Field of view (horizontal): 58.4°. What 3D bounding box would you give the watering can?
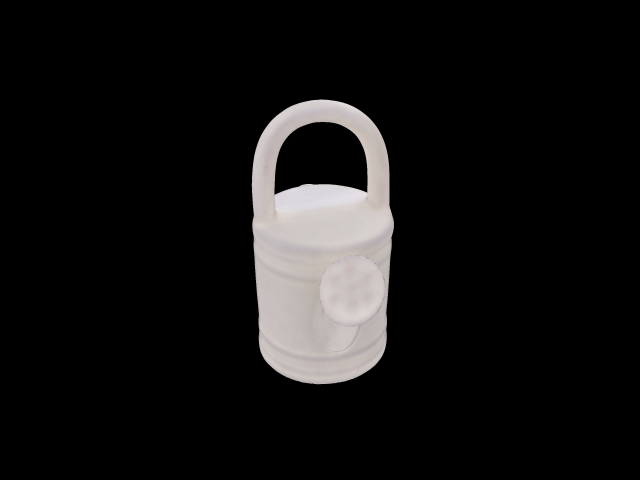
[{"bbox_3d":[0.006,0.001,0.400,0.101,0.194,0.172,-18,35,-28],"label":"watering can"}]
